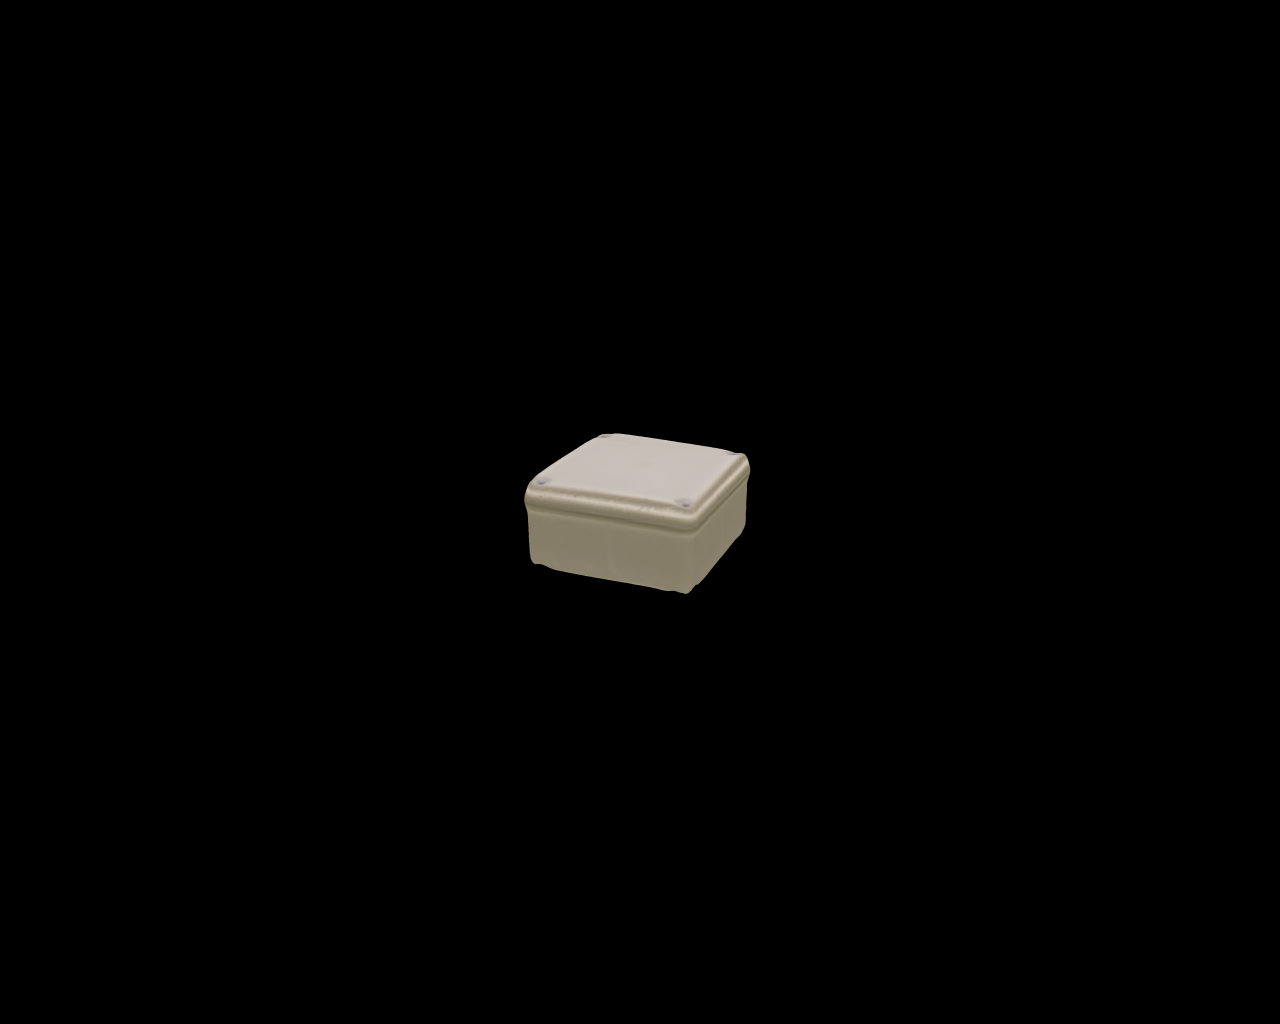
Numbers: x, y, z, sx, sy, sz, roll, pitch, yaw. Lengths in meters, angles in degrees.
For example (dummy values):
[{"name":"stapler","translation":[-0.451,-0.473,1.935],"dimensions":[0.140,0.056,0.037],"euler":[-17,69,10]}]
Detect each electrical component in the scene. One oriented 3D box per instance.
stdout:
[{"name":"electrical component","translation":[0.001,-0.003,0.650],"dimensions":[0.109,0.056,0.109],"euler":[10,24,22]}]
